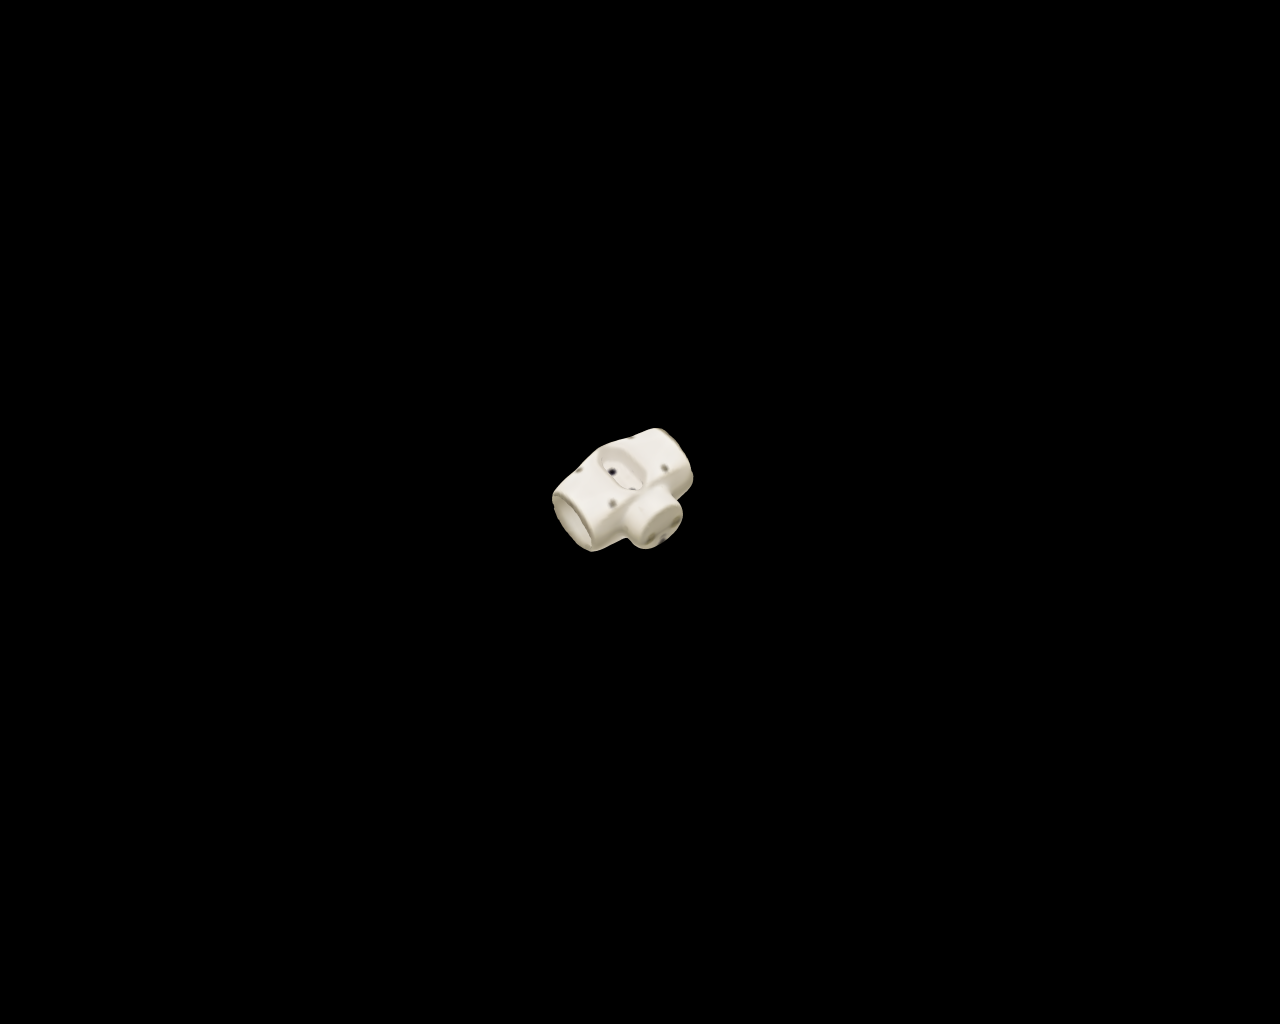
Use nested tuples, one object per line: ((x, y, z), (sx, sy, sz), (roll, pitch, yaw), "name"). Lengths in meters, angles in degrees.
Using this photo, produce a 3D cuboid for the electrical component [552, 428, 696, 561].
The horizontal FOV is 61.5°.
((0.001, -0.003, 0.650), (0.077, 0.079, 0.043), (-33, -29, -21), "electrical component")
